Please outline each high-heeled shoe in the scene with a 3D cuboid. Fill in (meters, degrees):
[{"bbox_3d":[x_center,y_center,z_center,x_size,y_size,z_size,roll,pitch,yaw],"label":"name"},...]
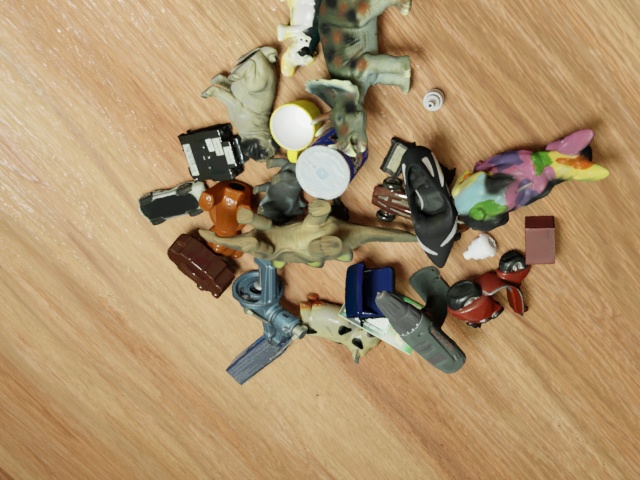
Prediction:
[{"bbox_3d":[0.195,-0.048,0.953,0.086,0.145,0.248,-11,104,18],"label":"high-heeled shoe"}]

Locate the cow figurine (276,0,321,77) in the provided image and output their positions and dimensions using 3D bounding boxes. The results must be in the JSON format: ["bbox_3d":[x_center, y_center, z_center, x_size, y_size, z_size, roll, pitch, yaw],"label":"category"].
[{"bbox_3d":[-0.026,-0.375,0.964,0.098,0.068,0.167,6,122,3],"label":"cow figurine"}]

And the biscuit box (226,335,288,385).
[{"bbox_3d":[-0.156,0.294,1.378,0.063,0.059,0.202,46,123,-5],"label":"biscuit box"}]

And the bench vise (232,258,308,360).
[{"bbox_3d":[-0.118,0.122,1.209,0.224,0.129,0.240,40,140,39],"label":"bench vise"}]

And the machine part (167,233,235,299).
[{"bbox_3d":[-0.280,0.061,1.256,0.179,0.056,0.179,32,156,16],"label":"machine part"}]

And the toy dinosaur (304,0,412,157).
[{"bbox_3d":[0.059,-0.352,0.904,0.192,0.131,0.404,-1,108,8],"label":"toy dinosaur"}]

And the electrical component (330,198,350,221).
[{"bbox_3d":[0.031,-0.053,1.140,0.063,0.021,0.094,-17,111,27],"label":"electrical component"}]

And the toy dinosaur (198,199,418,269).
[{"bbox_3d":[-0.002,-0.003,1.054,0.472,0.198,0.105,2,77,3],"label":"toy dinosaur"}]

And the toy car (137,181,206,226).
[{"bbox_3d":[-0.340,-0.085,1.247,0.202,0.056,0.073,-10,119,27],"label":"toy car"}]

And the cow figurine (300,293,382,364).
[{"bbox_3d":[0.047,0.205,1.238,0.195,0.085,0.127,12,114,12],"label":"cow figurine"}]

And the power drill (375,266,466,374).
[{"bbox_3d":[0.207,0.137,1.068,0.086,0.207,0.232,-37,102,26],"label":"power drill"}]

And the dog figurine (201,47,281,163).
[{"bbox_3d":[-0.112,-0.259,1.052,0.172,0.121,0.190,-22,122,32],"label":"dog figurine"}]

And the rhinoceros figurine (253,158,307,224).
[{"bbox_3d":[-0.079,-0.087,1.120,0.112,0.073,0.190,-1,134,-27],"label":"rhinoceros figurine"}]

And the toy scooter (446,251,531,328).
[{"bbox_3d":[0.347,0.117,1.066,0.184,0.075,0.135,-34,115,3],"label":"toy scooter"}]

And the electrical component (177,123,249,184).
[{"bbox_3d":[-0.221,-0.184,1.146,0.134,0.058,0.114,-2,118,22],"label":"electrical component"}]

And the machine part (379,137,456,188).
[{"bbox_3d":[0.188,-0.137,1.027,0.139,0.039,0.084,25,115,9],"label":"machine part"}]

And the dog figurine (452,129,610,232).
[{"bbox_3d":[0.355,-0.104,0.903,0.219,0.191,0.108,-19,103,45],"label":"dog figurine"}]

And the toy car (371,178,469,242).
[{"bbox_3d":[0.198,-0.060,1.056,0.202,0.053,0.089,17,125,11],"label":"toy car"}]

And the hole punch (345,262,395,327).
[{"bbox_3d":[0.086,0.107,1.111,0.116,0.092,0.142,-16,71,54],"label":"hole punch"}]

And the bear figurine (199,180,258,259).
[{"bbox_3d":[-0.213,-0.029,1.186,0.120,0.132,0.195,20,117,-4],"label":"bear figurine"}]
